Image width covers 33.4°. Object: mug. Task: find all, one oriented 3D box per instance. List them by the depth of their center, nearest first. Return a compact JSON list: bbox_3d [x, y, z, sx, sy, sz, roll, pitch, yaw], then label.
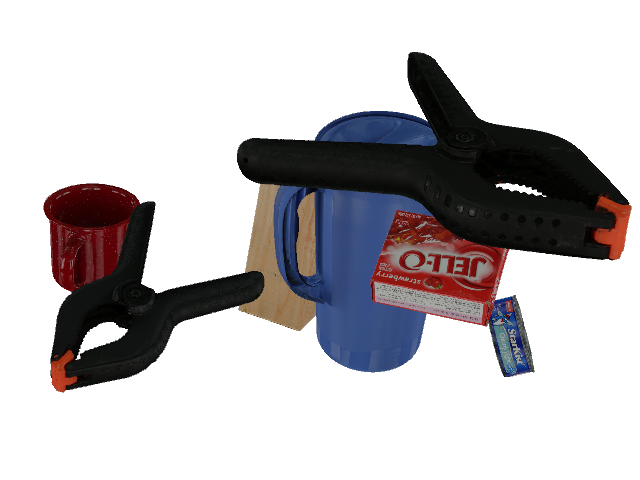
[{"bbox_3d":[-0.227,0.006,1.048,0.093,0.081,0.117,9,31,4],"label":"mug"}]

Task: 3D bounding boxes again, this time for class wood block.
[{"bbox_3d":[-0.032,-0.006,1.343,0.090,0.206,0.090,18,23,15],"label":"wood block"}]

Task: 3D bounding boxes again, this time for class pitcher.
[{"bbox_3d":[0.044,0.010,1.022,0.149,0.243,0.144,14,39,14],"label":"pitcher"}]

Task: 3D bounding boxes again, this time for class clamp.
[{"bbox_3d":[0.068,-0.039,0.588,0.164,0.036,0.210,-28,44,-30],"label":"clamp"},{"bbox_3d":[-0.137,0.039,0.774,0.120,0.039,0.171,36,50,26],"label":"clamp"}]

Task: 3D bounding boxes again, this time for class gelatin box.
[{"bbox_3d":[0.089,0.019,0.787,0.089,0.073,0.030,11,-40,15],"label":"gelatin box"}]

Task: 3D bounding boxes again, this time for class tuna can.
[{"bbox_3d":[0.206,0.104,1.160,0.034,0.086,0.086,-14,-3,12],"label":"tuna can"}]
